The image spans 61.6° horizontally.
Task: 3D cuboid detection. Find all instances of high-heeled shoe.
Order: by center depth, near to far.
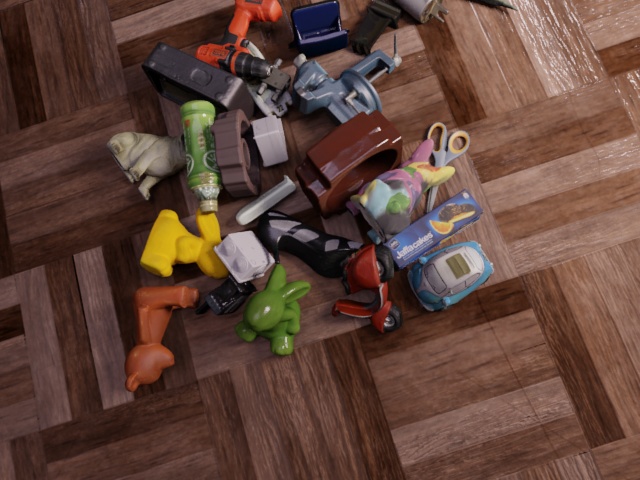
[{"bbox_3d":[-0.002,-0.003,1.092,0.249,0.086,0.145,1,45,-11],"label":"high-heeled shoe"}]

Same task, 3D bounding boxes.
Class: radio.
[{"bbox_3d":[-0.257,-0.324,1.146,0.230,0.131,0.073,26,79,11],"label":"radio"}]

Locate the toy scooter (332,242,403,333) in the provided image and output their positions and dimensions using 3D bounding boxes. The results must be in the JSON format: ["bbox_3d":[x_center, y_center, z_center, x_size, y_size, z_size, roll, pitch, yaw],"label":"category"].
[{"bbox_3d":[0.080,0.096,1.029,0.135,0.075,0.183,-6,106,17],"label":"toy scooter"}]

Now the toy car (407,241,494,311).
[{"bbox_3d":[0.252,0.063,1.018,0.162,0.103,0.109,-27,77,1],"label":"toy car"}]

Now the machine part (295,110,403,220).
[{"bbox_3d":[0.057,-0.143,1.035,0.201,0.201,0.087,-35,74,-3],"label":"machine part"}]

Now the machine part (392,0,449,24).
[{"bbox_3d":[0.187,-0.558,1.184,0.079,0.079,0.243,-45,76,-5],"label":"machine part"}]

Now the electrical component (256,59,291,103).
[{"bbox_3d":[-0.093,-0.337,1.135,0.063,0.021,0.094,26,76,6],"label":"electrical component"}]

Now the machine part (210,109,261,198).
[{"bbox_3d":[-0.165,-0.170,1.084,0.056,0.179,0.179,-9,76,7],"label":"machine part"}]

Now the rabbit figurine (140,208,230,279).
[{"bbox_3d":[-0.258,0.017,1.092,0.173,0.122,0.162,21,70,-4],"label":"rabbit figurine"}]

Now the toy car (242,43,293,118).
[{"bbox_3d":[-0.134,-0.351,1.178,0.073,0.056,0.202,-34,75,-3],"label":"toy car"}]

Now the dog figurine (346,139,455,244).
[{"bbox_3d":[0.163,-0.100,1.017,0.219,0.191,0.108,-41,92,-8],"label":"dog figurine"}]

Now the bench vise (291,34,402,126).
[{"bbox_3d":[0.064,-0.328,1.121,0.240,0.128,0.224,-40,71,-15],"label":"bench vise"}]

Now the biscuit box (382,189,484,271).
[{"bbox_3d":[0.220,-0.018,1.061,0.203,0.059,0.063,-33,76,-2],"label":"biscuit box"}]

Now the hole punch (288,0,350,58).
[{"bbox_3d":[0.002,-0.433,1.152,0.142,0.115,0.092,-16,69,0],"label":"hole punch"}]

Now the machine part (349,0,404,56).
[{"bbox_3d":[0.122,-0.471,1.191,0.084,0.039,0.139,34,81,7],"label":"machine part"}]

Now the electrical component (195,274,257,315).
[{"bbox_3d":[-0.191,0.120,1.062,0.119,0.074,0.048,-43,75,8],"label":"electrical component"}]

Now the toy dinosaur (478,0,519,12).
[{"bbox_3d":[0.266,-0.642,1.181,0.192,0.131,0.405,-25,80,12],"label":"toy dinosaur"}]

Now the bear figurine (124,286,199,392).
[{"bbox_3d":[-0.310,0.188,1.039,0.132,0.120,0.196,-2,78,2],"label":"bear figurine"}]

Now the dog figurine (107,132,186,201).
[{"bbox_3d":[-0.341,-0.202,1.155,0.190,0.121,0.172,-38,79,-18],"label":"dog figurine"}]

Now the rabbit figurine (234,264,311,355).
[{"bbox_3d":[-0.083,0.134,1.000,0.121,0.170,0.159,32,83,12],"label":"rabbit figurine"}]
